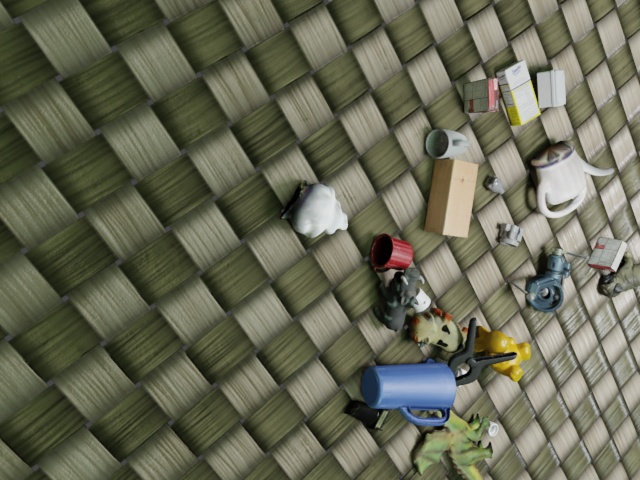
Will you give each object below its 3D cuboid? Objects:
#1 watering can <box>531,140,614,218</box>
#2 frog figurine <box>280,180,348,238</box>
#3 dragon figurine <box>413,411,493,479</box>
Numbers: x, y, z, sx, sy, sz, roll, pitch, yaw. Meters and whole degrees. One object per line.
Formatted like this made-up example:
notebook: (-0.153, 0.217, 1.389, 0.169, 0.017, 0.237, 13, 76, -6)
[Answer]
watering can: (0.799, -0.217, 1.642, 0.351, 0.104, 0.222, -33, 108, -20)
frog figurine: (0.004, -0.063, 1.253, 0.158, 0.121, 0.140, 31, 62, -15)
dragon figurine: (0.391, 0.637, 1.547, 0.243, 0.123, 0.408, -6, 97, -9)
